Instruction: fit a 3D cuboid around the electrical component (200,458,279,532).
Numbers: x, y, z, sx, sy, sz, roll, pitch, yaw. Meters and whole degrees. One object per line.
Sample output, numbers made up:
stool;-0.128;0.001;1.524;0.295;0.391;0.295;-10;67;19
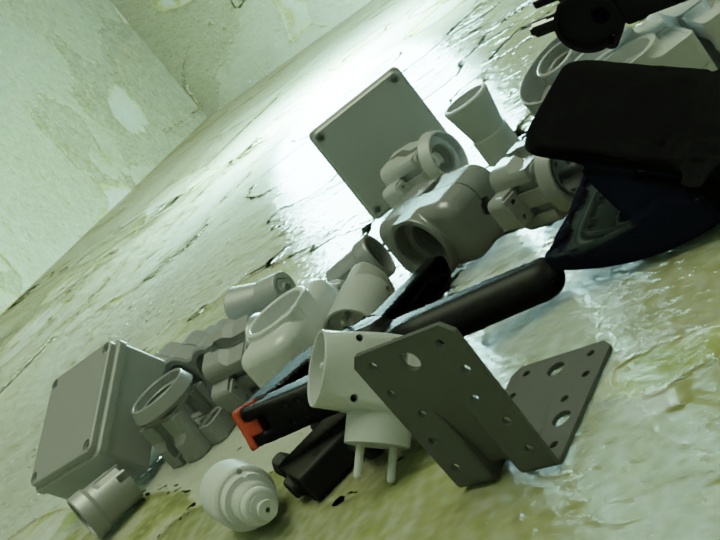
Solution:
electrical component;-0.069;0.138;0.651;0.040;0.040;0.078;-45;16;-19

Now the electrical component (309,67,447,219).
electrical component;0.023;-0.126;1.055;0.109;0.108;0.056;-38;13;6

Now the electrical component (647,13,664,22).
electrical component;0.245;-0.189;0.850;0.040;0.040;0.078;-30;18;30

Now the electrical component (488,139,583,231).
electrical component;0.130;-0.063;0.728;0.078;0.058;0.057;-47;14;-26

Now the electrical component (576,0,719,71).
electrical component;0.231;-0.157;0.752;0.186;0.060;0.105;-37;15;9

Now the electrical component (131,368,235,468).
electrical component;-0.144;0.116;0.856;0.078;0.057;0.058;-26;20;40

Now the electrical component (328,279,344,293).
electrical component;-0.031;0.035;0.868;0.061;0.035;0.035;-34;16;29

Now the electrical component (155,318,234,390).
electrical component;-0.132;0.074;0.954;0.138;0.052;0.073;-23;22;45

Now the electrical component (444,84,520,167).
electrical component;0.109;-0.121;0.925;0.044;0.065;0.044;-36;16;12

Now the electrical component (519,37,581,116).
electrical component;0.185;-0.159;0.904;0.099;0.064;0.099;-41;25;25

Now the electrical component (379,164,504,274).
electrical component;0.062;-0.033;0.807;0.059;0.053;0.095;-49;18;-31

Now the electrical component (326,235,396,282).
electrical component;0.000;0.000;0.885;0.046;0.040;0.040;-39;14;22

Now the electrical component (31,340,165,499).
electrical component;-0.223;0.131;0.917;0.109;0.056;0.108;-32;43;39

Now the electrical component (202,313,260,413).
electrical component;-0.084;0.067;0.847;0.057;0.058;0.078;-28;38;28

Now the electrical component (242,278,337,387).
electrical component;-0.045;0.052;0.802;0.054;0.059;0.095;-30;18;32

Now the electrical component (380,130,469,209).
electrical component;0.060;-0.090;0.966;0.057;0.058;0.078;-29;18;42

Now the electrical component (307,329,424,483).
electrical component;0.011;0.077;0.593;0.043;0.077;0.079;139;138;-71

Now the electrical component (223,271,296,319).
electrical component;-0.092;0.027;1.020;0.065;0.044;0.044;-23;22;33

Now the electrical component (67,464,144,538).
electrical component;-0.198;0.179;0.838;0.046;0.040;0.040;-41;15;-24

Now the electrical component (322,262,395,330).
electrical component;0.003;0.026;0.793;0.043;0.043;0.081;-31;17;28
